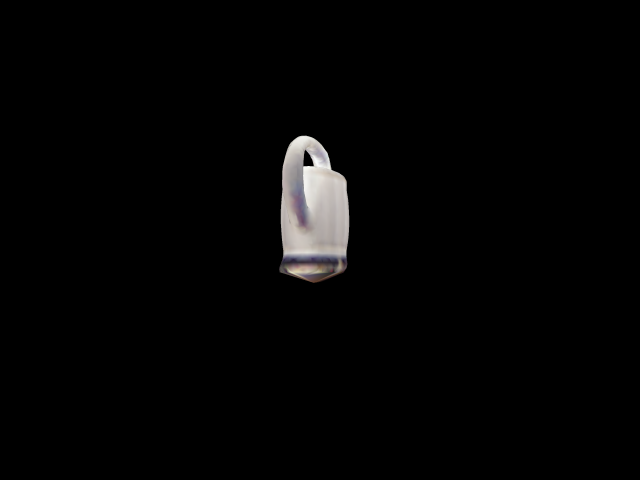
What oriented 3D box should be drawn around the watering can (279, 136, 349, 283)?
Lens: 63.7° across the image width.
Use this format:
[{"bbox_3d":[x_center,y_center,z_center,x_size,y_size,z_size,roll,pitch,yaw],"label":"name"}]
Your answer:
[{"bbox_3d":[0.003,-0.043,0.850,0.104,0.226,0.346,-2,-5,14],"label":"watering can"}]
